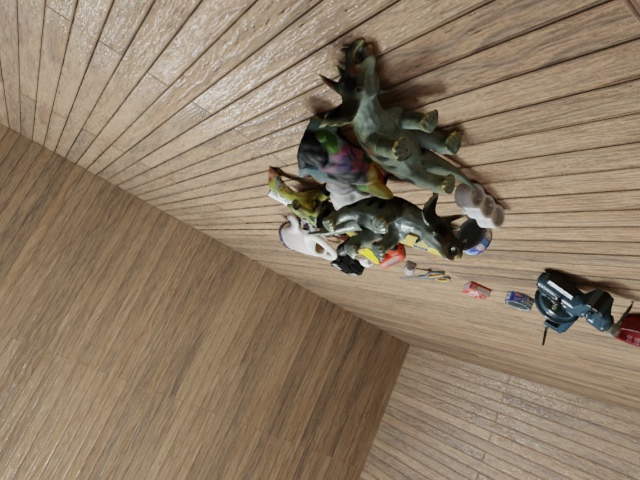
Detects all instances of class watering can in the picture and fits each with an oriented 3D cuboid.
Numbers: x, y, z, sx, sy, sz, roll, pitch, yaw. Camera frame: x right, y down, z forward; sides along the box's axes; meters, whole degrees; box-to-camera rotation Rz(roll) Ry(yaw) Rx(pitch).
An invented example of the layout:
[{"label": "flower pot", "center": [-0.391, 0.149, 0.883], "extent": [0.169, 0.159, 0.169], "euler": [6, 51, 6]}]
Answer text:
[{"label": "watering can", "center": [-0.071, -0.022, 1.940], "extent": [0.225, 0.105, 0.342], "euler": [13, -22, 44]}]

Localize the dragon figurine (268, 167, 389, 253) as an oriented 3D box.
[{"label": "dragon figurine", "center": [0.005, -0.078, 1.549], "extent": [0.407, 0.123, 0.243], "euler": [39, -10, -15]}]

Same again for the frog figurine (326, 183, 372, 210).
[{"label": "frog figurine", "center": [0.074, -0.128, 1.312], "extent": [0.124, 0.158, 0.138], "euler": [-28, 17, -22]}]
